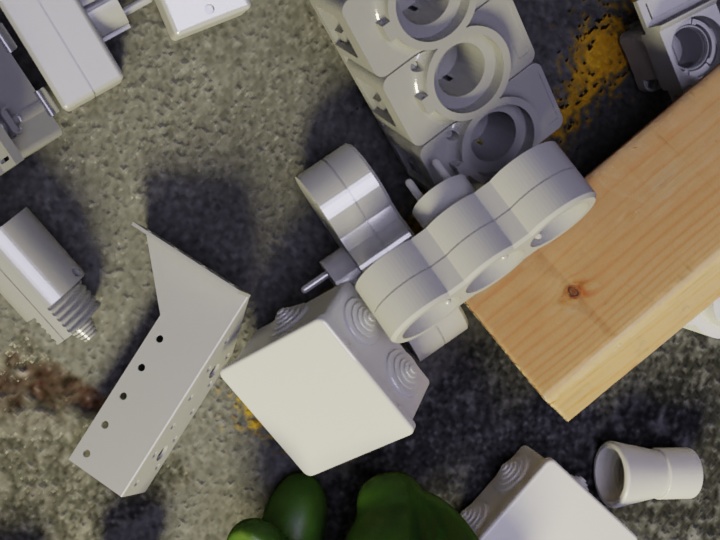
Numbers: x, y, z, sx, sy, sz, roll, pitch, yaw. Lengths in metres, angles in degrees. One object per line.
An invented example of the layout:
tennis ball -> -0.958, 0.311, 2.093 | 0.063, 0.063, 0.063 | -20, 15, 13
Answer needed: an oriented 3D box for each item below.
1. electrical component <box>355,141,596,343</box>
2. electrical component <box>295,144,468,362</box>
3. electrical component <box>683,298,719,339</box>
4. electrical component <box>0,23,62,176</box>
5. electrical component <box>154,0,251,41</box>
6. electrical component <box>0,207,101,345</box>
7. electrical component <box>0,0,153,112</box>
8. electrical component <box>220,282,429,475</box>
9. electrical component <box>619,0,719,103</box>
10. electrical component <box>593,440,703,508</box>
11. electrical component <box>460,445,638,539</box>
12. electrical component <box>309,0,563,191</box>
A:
electrical component -> 0.054, -0.028, 0.602 | 0.138, 0.052, 0.073 | -36, 74, 6
electrical component -> 0.000, 0.000, 0.656 | 0.074, 0.052, 0.138 | -35, 103, -4
electrical component -> 0.238, 0.019, 0.704 | 0.138, 0.074, 0.052 | 7, 95, -14
electrical component -> -0.222, -0.107, 0.580 | 0.063, 0.079, 0.121 | -41, 106, -36
electrical component -> -0.097, -0.178, 0.598 | 0.047, 0.076, 0.083 | -24, 102, -9
electrical component -> -0.181, 0.008, 0.618 | 0.043, 0.043, 0.081 | -40, 104, -6
electrical component -> -0.155, -0.144, 0.604 | 0.076, 0.047, 0.083 | -32, 103, -8
electrical component -> -0.019, 0.064, 0.641 | 0.100, 0.048, 0.099 | -29, 107, 34
electrical component -> 0.200, -0.139, 0.680 | 0.042, 0.064, 0.081 | -27, 103, -10
electrical component -> 0.197, 0.137, 0.727 | 0.065, 0.044, 0.044 | 3, 96, -18
electrical component -> 0.117, 0.176, 0.708 | 0.100, 0.048, 0.099 | 43, 86, -15
electrical component -> 0.047, -0.121, 0.619 | 0.089, 0.062, 0.150 | -38, 127, -6
